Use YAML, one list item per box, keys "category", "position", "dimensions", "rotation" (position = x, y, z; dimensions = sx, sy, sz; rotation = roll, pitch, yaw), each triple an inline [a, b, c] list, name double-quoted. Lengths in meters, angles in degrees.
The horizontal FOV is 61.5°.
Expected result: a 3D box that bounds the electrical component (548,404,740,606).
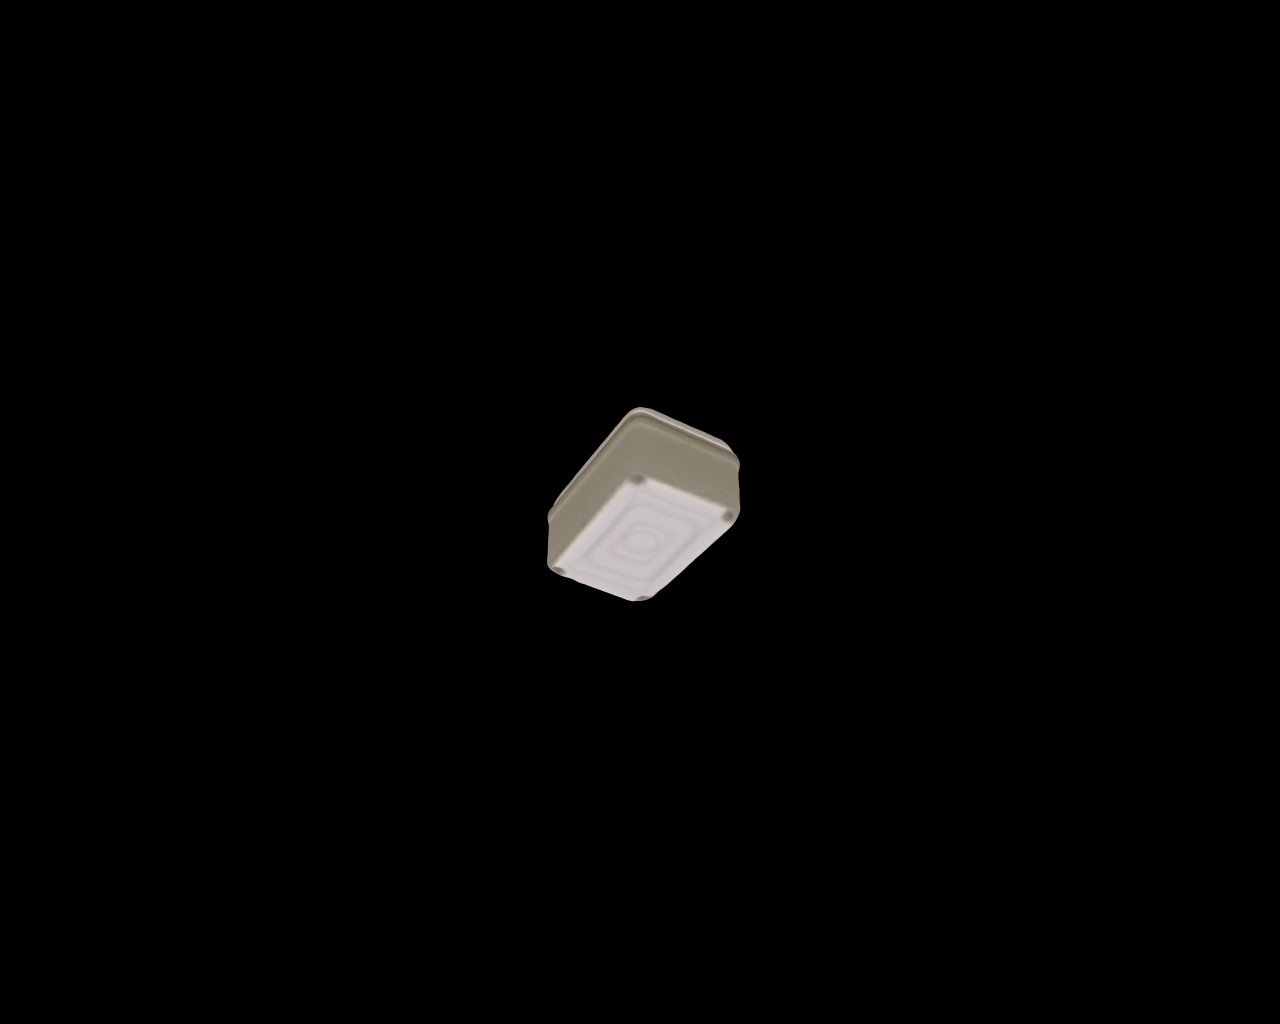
- category: "electrical component"
  position: [0.001, -0.003, 0.650]
  dimensions: [0.078, 0.057, 0.113]
  rotation: [22, -45, -24]
